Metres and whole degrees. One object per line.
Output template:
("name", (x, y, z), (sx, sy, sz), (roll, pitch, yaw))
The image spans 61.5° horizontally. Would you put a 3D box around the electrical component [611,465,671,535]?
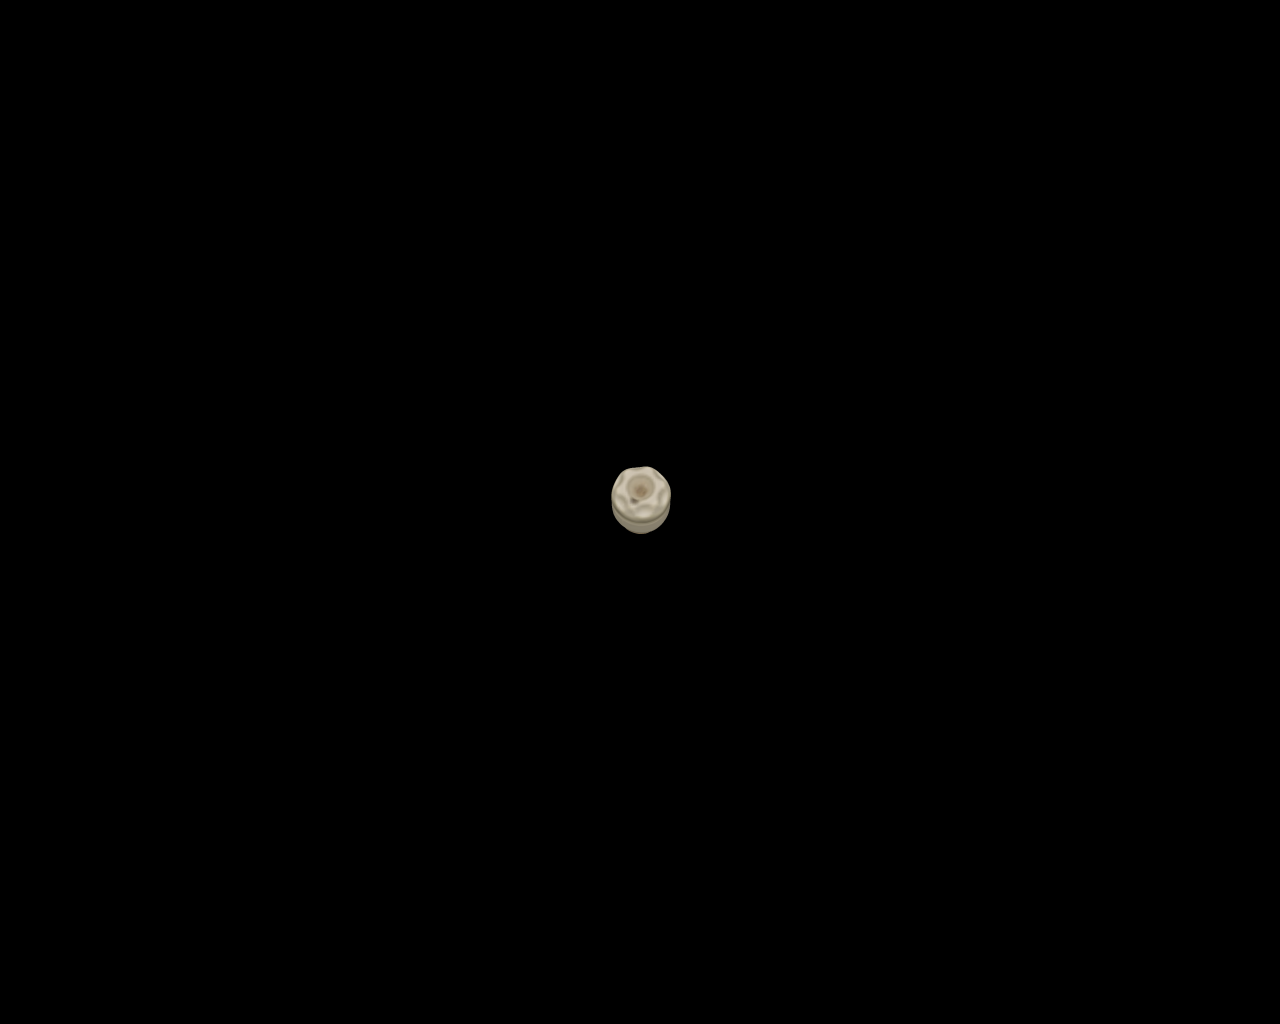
("electrical component", (0.001, -0.003, 0.650), (0.035, 0.035, 0.061), (0, -24, 0))
